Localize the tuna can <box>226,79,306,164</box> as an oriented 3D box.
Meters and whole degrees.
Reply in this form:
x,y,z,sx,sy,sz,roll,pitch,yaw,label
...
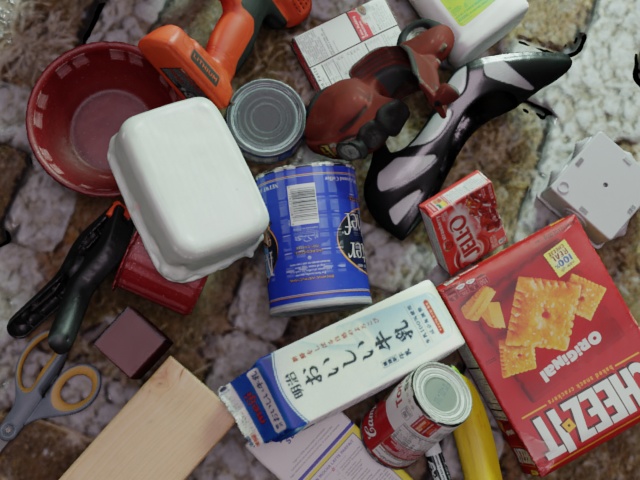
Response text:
x,y,z,sx,sy,sz,roll,pitch,yaw,label
-0.056,-0.124,1.114,0.086,0.034,0.086,1,82,-4,tuna can

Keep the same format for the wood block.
x,y,z,sx,sy,sz,roll,pitch,yaw,label
-0.179,0.219,1.030,0.091,0.090,0.206,41,81,2,wood block

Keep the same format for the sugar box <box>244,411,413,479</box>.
x,y,z,sx,sy,sz,roll,pitch,yaw,label
0.018,0.232,1.062,0.176,0.048,0.093,44,79,6,sugar box

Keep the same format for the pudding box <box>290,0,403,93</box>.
x,y,z,sx,sy,sz,roll,pitch,yaw,label
0.038,-0.194,1.127,0.113,0.039,0.090,-27,87,-4,pudding box

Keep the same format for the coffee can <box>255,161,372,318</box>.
x,y,z,sx,sy,sz,roll,pitch,yaw,label
-0.007,0.001,1.064,0.102,0.103,0.140,-6,82,-4,coffee can

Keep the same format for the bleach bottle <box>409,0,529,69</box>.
x,y,z,sx,sy,sz,roll,pitch,yaw,label
0.106,-0.309,1.136,0.102,0.068,0.251,-38,83,-8,bleach bottle

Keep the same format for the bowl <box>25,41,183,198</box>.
x,y,z,sx,sy,sz,roll,pitch,yaw,label
-0.215,-0.118,1.092,0.162,0.055,0.162,0,82,-4,bowl

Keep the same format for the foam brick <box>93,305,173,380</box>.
x,y,z,sx,sy,sz,roll,pitch,yaw,label
-0.183,0.102,1.053,0.053,0.078,0.051,41,83,4,foam brick

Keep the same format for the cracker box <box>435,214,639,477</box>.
x,y,z,sx,sy,sz,roll,pitch,yaw,label
0.233,0.106,1.079,0.164,0.072,0.214,-28,85,-7,cracker box

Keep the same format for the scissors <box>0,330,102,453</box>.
x,y,z,sx,sy,sz,roll,pitch,yaw,label
-0.289,0.190,1.065,0.096,0.016,0.201,22,81,0,scissors

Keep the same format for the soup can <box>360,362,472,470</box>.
x,y,z,sx,sy,sz,roll,pitch,yaw,label
0.092,0.169,1.024,0.068,0.102,0.068,17,49,-21,soup can

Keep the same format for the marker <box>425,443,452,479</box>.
x,y,z,sx,sy,sz,roll,pitch,yaw,label
0.121,0.235,1.081,0.020,0.020,0.121,-18,84,-6,marker

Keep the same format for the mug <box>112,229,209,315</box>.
x,y,z,sx,sy,sz,roll,pitch,yaw,label
-0.145,0.013,1.062,0.081,0.093,0.117,24,82,-5,mug

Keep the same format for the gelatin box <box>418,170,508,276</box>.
x,y,z,sx,sy,sz,roll,pitch,yaw,label
0.147,-0.016,1.087,0.073,0.089,0.030,-30,40,-9,gelatin box

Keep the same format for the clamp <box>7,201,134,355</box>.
x,y,z,sx,sy,sz,roll,pitch,yaw,label
-0.245,0.038,1.062,0.039,0.120,0.171,50,56,-35,clamp

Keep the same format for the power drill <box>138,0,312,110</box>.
x,y,z,sx,sy,sz,roll,pitch,yaw,label
-0.099,-0.238,1.054,0.184,0.057,0.187,48,63,-37,power drill

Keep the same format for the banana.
x,y,z,sx,sy,sz,roll,pitch,yaw,label
0.153,0.217,1.064,0.037,0.069,0.198,-16,87,27,banana
